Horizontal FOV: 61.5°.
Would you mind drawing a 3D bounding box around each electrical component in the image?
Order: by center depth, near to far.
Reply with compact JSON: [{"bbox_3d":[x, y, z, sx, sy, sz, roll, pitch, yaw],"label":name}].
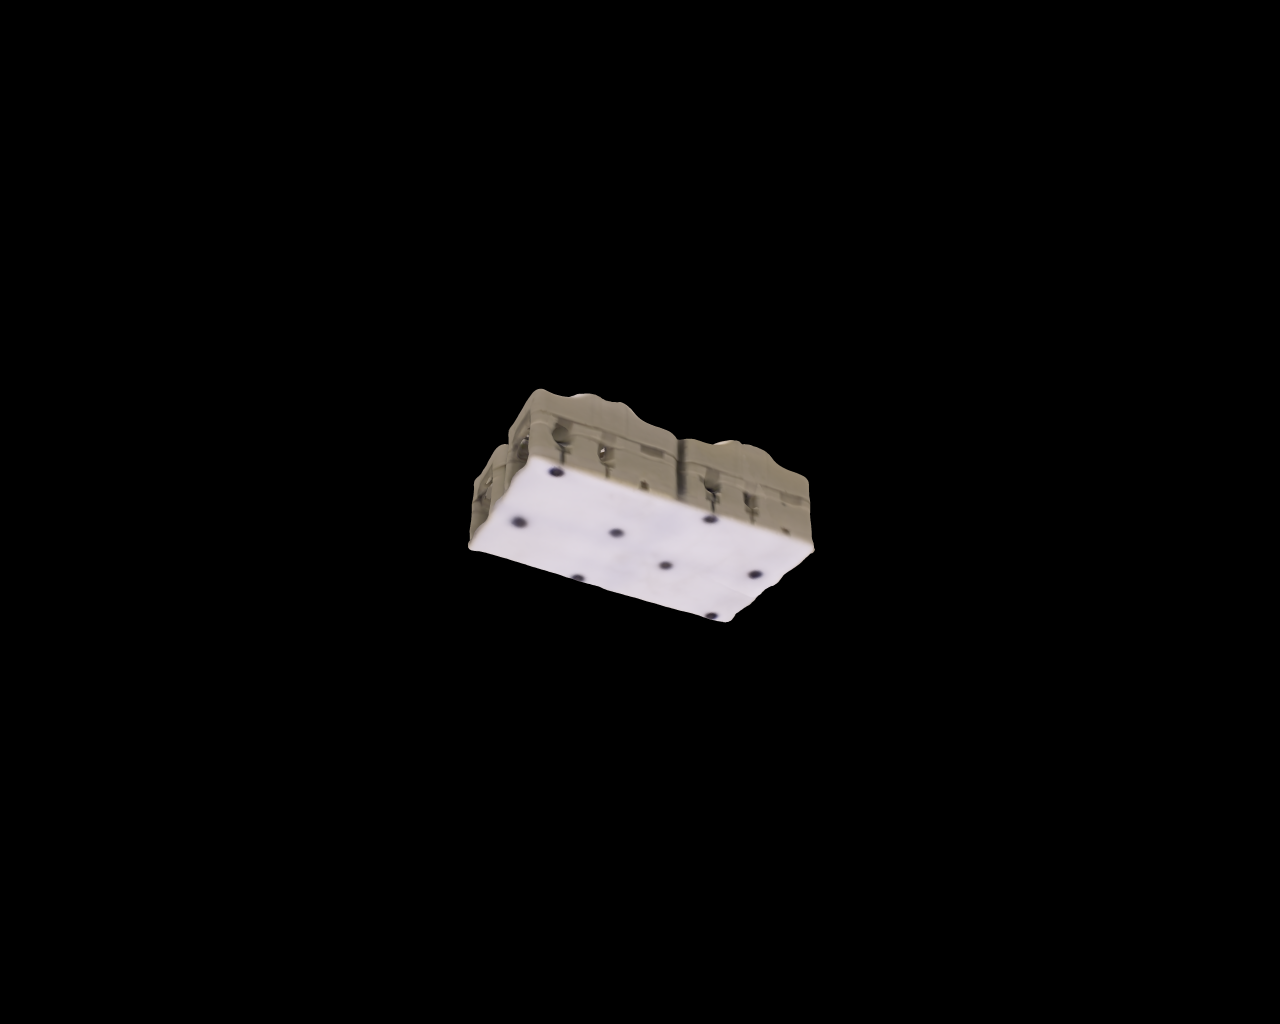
[{"bbox_3d":[0.001,-0.003,0.650,0.186,0.060,0.105,17,-40,-22],"label":"electrical component"}]
